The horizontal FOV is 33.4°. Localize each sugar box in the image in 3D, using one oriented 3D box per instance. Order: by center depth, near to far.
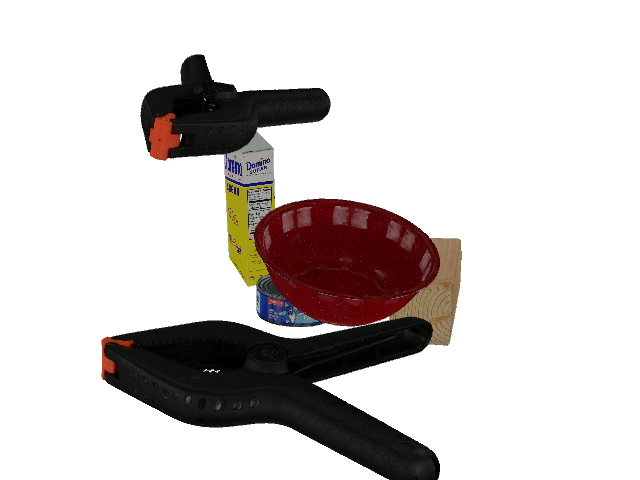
[{"bbox_3d":[-0.087,-0.043,1.310,0.048,0.176,0.093,-12,26,-17],"label":"sugar box"}]

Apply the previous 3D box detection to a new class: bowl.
[{"bbox_3d":[0.019,0.026,0.926,0.162,0.055,0.162,7,30,-4],"label":"bowl"}]

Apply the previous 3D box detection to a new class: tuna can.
[{"bbox_3d":[-0.025,0.061,1.123,0.086,0.034,0.086,2,17,-1],"label":"tuna can"}]

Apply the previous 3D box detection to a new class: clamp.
[{"bbox_3d":[-0.025,0.079,0.648,0.210,0.036,0.164,9,24,8],"label":"clamp"},{"bbox_3d":[-0.081,-0.097,0.753,0.120,0.039,0.171,16,22,25],"label":"clamp"}]

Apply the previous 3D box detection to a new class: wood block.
[{"bbox_3d":[0.163,0.073,1.633,0.091,0.090,0.206,3,22,10],"label":"wood block"}]
